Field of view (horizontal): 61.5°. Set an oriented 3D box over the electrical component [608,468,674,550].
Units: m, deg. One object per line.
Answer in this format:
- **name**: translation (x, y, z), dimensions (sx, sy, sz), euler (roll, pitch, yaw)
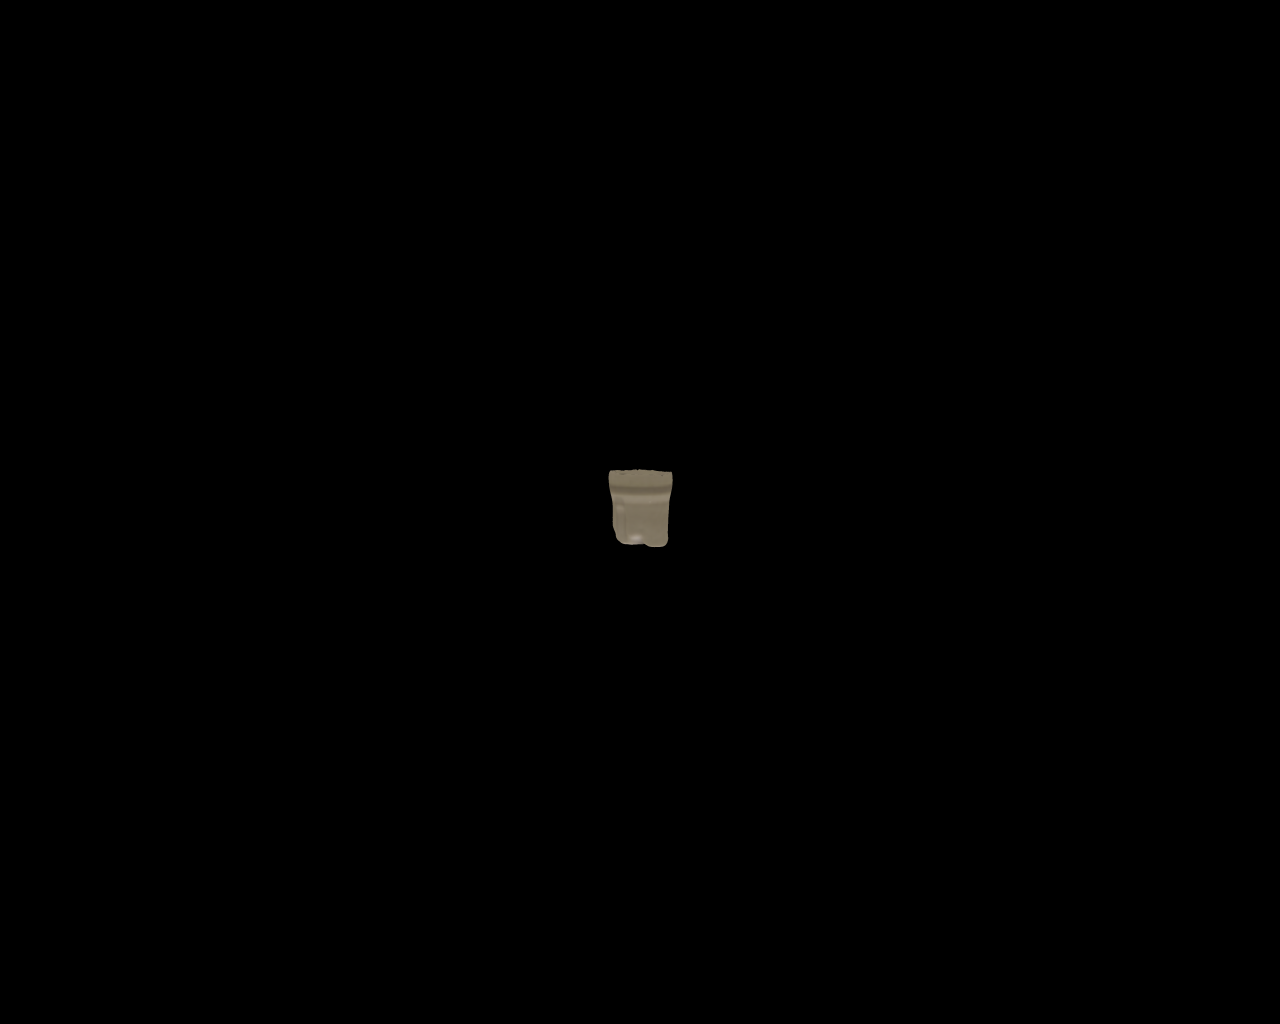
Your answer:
- **electrical component**: translation (0.001, -0.003, 0.650), dimensions (0.040, 0.046, 0.040), euler (0, 7, 0)
